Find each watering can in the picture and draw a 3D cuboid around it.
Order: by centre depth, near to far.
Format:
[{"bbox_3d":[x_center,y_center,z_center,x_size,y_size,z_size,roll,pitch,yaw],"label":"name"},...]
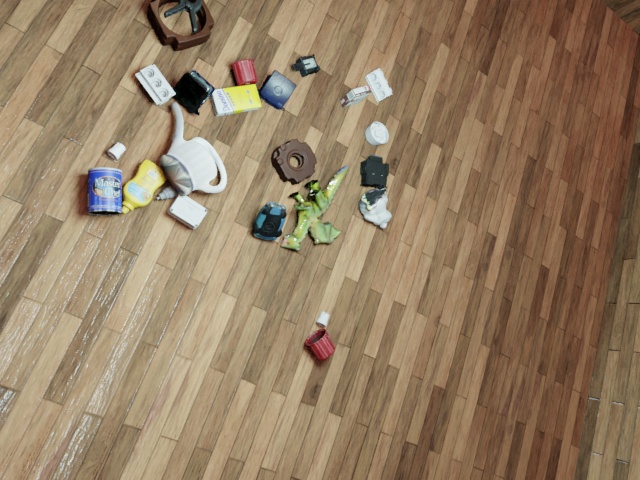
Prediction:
[{"bbox_3d":[-0.463,-0.296,1.776,0.346,0.103,0.228,55,43,-9],"label":"watering can"}]

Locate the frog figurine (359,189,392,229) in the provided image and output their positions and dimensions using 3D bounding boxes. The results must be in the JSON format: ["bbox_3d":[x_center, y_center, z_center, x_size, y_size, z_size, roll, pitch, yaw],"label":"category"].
[{"bbox_3d":[0.235,-0.129,2.129,0.140,0.123,0.156,-64,146,-28],"label":"frog figurine"}]

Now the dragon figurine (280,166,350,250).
[{"bbox_3d":[0.006,-0.101,2.014,0.415,0.123,0.239,-34,115,-25],"label":"dragon figurine"}]
